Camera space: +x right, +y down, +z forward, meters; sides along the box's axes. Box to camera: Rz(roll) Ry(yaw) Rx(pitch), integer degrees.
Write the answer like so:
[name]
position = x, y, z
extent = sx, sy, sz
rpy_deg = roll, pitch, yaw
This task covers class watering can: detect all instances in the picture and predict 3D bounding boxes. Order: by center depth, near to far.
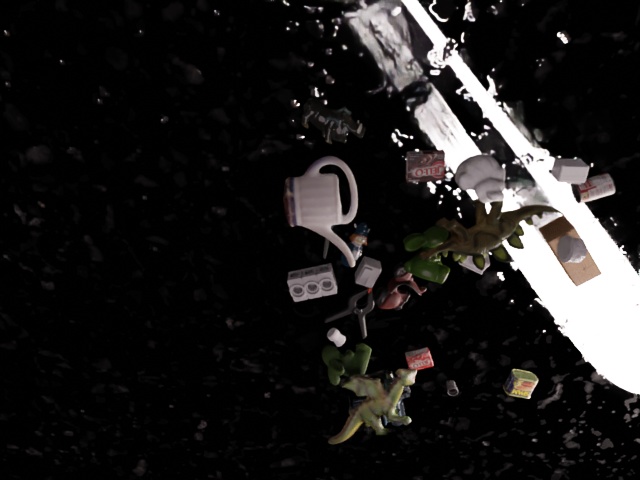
[watering can]
position = 0.005, -0.078, 1.559
extent = 0.224, 0.105, 0.344
rpy_deg = -3, 102, 2

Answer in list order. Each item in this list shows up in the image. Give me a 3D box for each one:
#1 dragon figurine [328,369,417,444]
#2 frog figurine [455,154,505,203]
[dragon figurine]
position = 0.162, 0.560, 1.789
extent = 0.409, 0.124, 0.240
rpy_deg = -26, 104, 9
[frog figurine]
position = 0.464, -0.174, 1.480
extent = 0.137, 0.163, 0.120
rpy_deg = -2, 119, 3
